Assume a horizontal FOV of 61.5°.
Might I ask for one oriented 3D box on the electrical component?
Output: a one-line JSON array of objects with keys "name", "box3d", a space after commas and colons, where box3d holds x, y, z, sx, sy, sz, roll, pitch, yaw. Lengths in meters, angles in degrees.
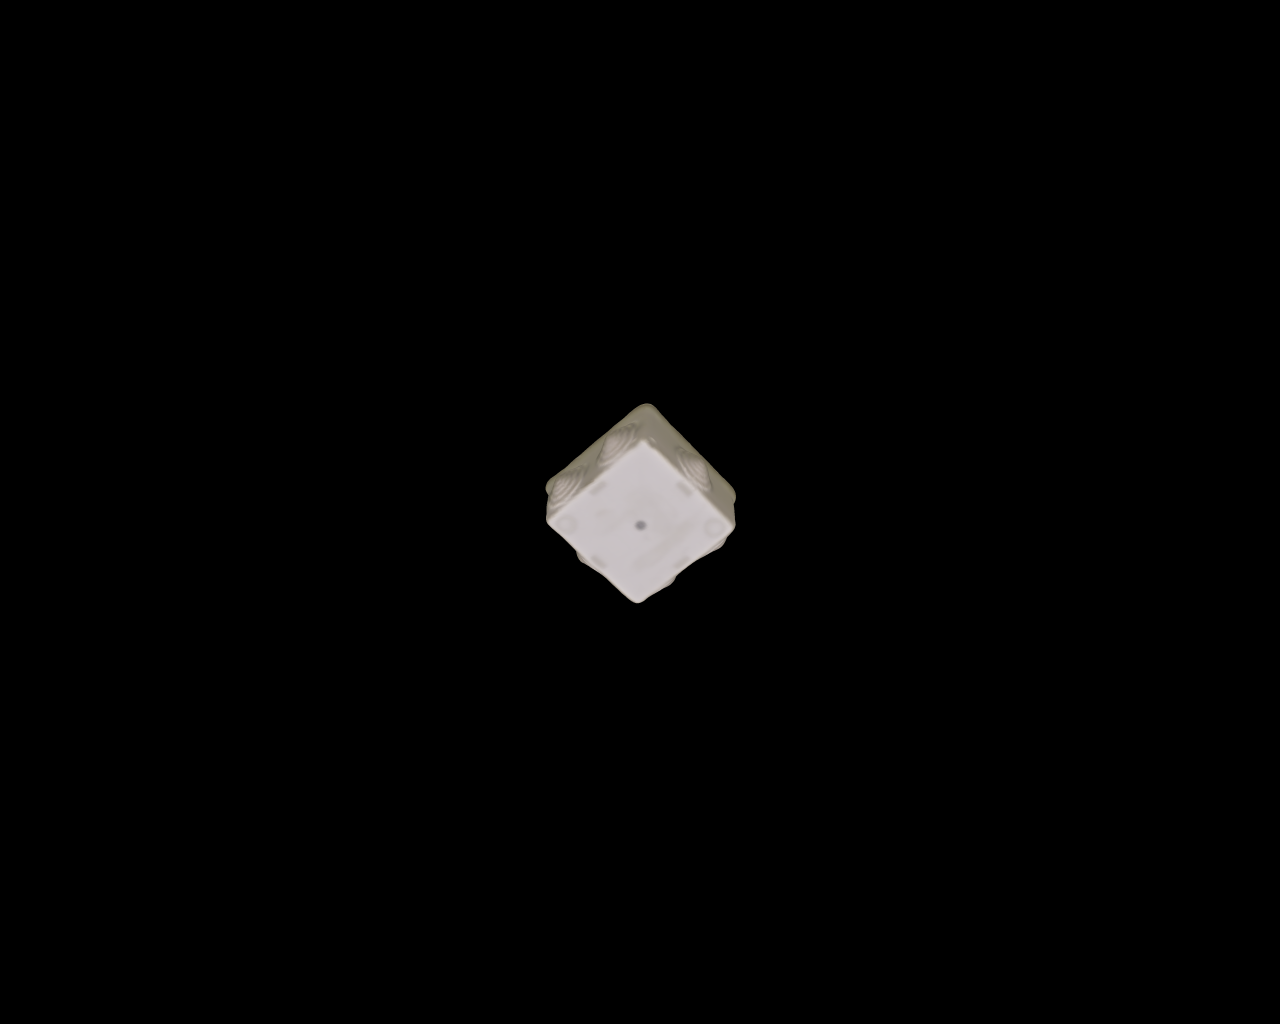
[{"name": "electrical component", "box3d": [0.001, -0.003, 0.650, 0.099, 0.099, 0.048, -38, 22, 18]}]
